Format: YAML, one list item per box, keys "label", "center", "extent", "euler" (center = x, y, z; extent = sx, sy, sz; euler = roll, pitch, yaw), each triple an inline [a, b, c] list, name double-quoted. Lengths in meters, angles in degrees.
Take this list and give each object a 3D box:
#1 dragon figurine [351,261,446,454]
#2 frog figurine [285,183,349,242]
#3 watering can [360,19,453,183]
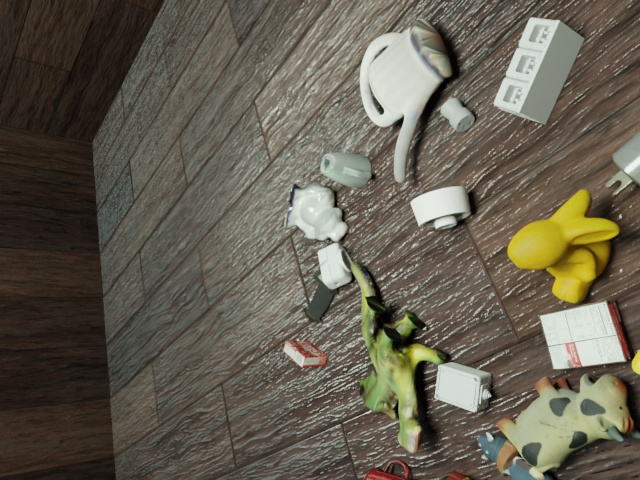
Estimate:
- label: "dragon figurine"
  center: [0.121, 0.247, 1.067]
  extent: [0.418, 0.122, 0.238]
  euler: [-122, 45, -54]
- label: "frog figurine"
  center: [0.004, -0.064, 1.275]
  extent: [0.160, 0.122, 0.137]
  euler: [20, 92, 14]
- label: "watering can"
  center: [0.184, -0.309, 1.073]
  extent: [0.221, 0.104, 0.354]
  euler: [-38, 56, 40]
